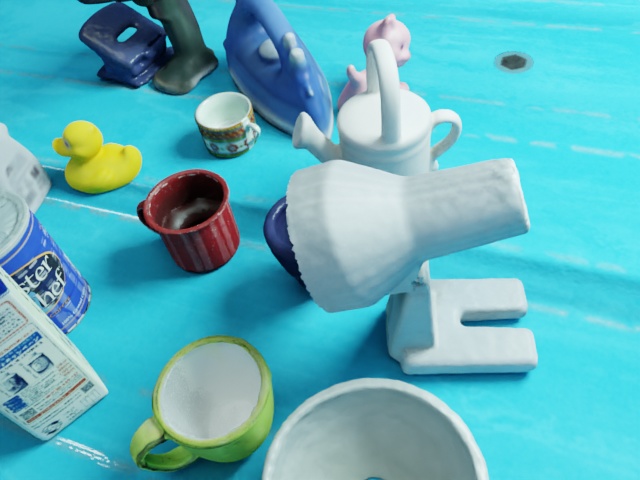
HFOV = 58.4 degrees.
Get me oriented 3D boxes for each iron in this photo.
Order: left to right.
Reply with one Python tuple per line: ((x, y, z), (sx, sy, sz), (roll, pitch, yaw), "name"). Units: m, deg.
((-0.054, -0.252, 0.771), (0.119, 0.142, 0.257), (-25, 52, -11), "iron")

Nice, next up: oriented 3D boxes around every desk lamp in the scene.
((0.086, 0.020, 0.483), (0.203, 0.214, 0.118), (-3, 51, 7), "desk lamp")

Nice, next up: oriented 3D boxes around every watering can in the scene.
((0.061, -0.116, 0.609), (0.173, 0.194, 0.100), (-26, 52, -11), "watering can")

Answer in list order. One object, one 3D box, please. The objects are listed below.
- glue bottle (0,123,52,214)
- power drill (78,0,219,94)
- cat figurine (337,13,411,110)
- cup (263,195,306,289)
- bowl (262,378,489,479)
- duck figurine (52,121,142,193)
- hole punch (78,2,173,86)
((-0.388, -0.103, 0.682), (0.037, 0.173, 0.078), (4, 52, 13), "glue bottle")
((-0.223, -0.319, 0.808), (0.075, 0.209, 0.230), (20, 57, 23), "power drill")
((0.075, -0.236, 0.753), (0.067, 0.118, 0.128), (31, 62, 29), "cat figurine")
((0.005, 0.002, 0.587), (0.118, 0.095, 0.091), (-33, 54, -17), "cup")
((0.043, 0.197, 0.438), (0.167, 0.075, 0.167), (-4, 51, 6), "bowl")
((-0.288, -0.114, 0.732), (0.104, 0.086, 0.077), (-5, 51, 5), "duck figurine")
((-0.295, -0.306, 0.884), (0.100, 0.091, 0.109), (17, 56, 21), "hole punch")
